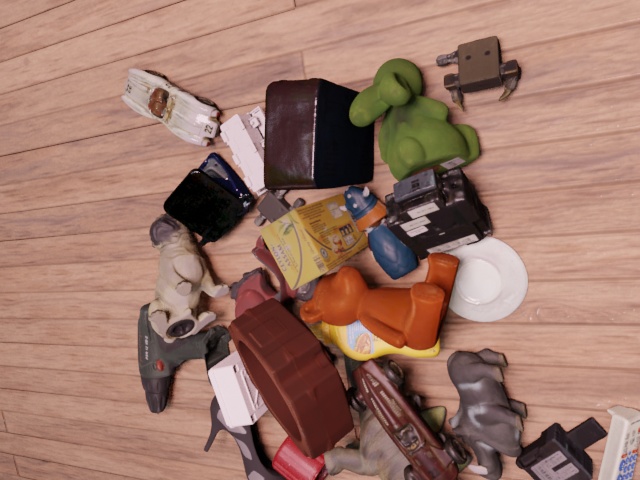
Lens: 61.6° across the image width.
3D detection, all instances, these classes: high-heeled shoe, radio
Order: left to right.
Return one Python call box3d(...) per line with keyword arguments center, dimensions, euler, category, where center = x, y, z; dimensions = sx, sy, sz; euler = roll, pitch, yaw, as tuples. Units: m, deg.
box3d(center=(-0.101, 0.373, 0.991), dimensions=(0.249, 0.086, 0.145), euler=(29, 88, 3), category="high-heeled shoe")
box3d(center=(0.007, -0.136, 0.716), dimensions=(0.073, 0.229, 0.131), euler=(4, 100, 21), category="radio")

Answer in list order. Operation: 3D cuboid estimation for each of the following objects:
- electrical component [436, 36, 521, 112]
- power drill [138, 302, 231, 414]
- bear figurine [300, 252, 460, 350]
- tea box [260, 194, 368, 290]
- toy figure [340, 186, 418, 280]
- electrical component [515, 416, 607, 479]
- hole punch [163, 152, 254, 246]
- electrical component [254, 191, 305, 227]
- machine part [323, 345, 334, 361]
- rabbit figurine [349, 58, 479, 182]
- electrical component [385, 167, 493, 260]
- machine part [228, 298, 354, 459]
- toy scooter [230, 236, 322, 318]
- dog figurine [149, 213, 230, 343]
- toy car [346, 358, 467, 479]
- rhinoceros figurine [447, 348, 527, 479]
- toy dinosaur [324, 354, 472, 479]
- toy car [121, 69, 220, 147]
box3d(center=(0.209, -0.218, 0.705), dimensions=(0.102, 0.045, 0.078), euler=(-12, 68, 25), category="electrical component")
box3d(center=(-0.261, 0.232, 1.025), dimensions=(0.207, 0.086, 0.231), euler=(-1, 99, 34), category="power drill")
box3d(center=(0.076, 0.072, 0.736), dimensions=(0.196, 0.120, 0.131), euler=(19, 125, 21), category="bear figurine")
box3d(center=(-0.002, -0.002, 0.784), dimensions=(0.068, 0.169, 0.098), euler=(-30, 86, 29), category="tea box")
box3d(center=(0.087, -0.014, 0.798), dimensions=(0.064, 0.058, 0.154), euler=(-31, 88, 9), category="toy figure")
box3d(center=(0.345, 0.301, 0.753), dimensions=(0.075, 0.048, 0.119), euler=(49, 119, 7), category="electrical component")
box3d(center=(-0.185, -0.072, 0.917), dimensions=(0.115, 0.092, 0.142), euler=(40, 116, -18), category="hole punch")
box3d(center=(-0.069, -0.047, 0.891), dimensions=(0.063, 0.021, 0.094), euler=(47, 116, 9), category="electrical component")
box3d(center=(-0.020, 0.239, 0.925), dimensions=(0.084, 0.039, 0.138), euler=(39, 118, 23), category="machine part")
box3d(center=(0.108, -0.165, 0.719), dimensions=(0.121, 0.159, 0.170), euler=(-29, 73, 38), category="rabbit figurine")
box3d(center=(0.155, -0.038, 0.722), dimensions=(0.115, 0.134, 0.058), euler=(-21, 50, 26), category="electrical component")
box3d(center=(-0.043, 0.200, 0.796), dimensions=(0.201, 0.087, 0.201), euler=(34, 146, 48), category="machine part")
box3d(center=(-0.090, 0.072, 0.900), dimensions=(0.184, 0.075, 0.135), euler=(-38, 84, 25), category="toy scooter")
box3d(center=(-0.264, 0.064, 0.957), dimensions=(0.172, 0.121, 0.191), euler=(-48, 52, 14), category="dog figurine")
box3d(center=(0.118, 0.261, 0.760), dimensions=(0.089, 0.053, 0.202), euler=(-40, 83, 19), category="toy car")
box3d(center=(0.237, 0.252, 0.776), dimensions=(0.112, 0.073, 0.190), euler=(-14, 95, 23), category="rhinoceros figurine")
box3d(center=(0.116, 0.328, 0.846), dimensions=(0.198, 0.105, 0.471), euler=(-31, 82, 21), category="toy dinosaur")
box3d(center=(-0.255, -0.229, 0.921), dimensions=(0.202, 0.056, 0.073), euler=(31, 113, 17), category="toy car")
